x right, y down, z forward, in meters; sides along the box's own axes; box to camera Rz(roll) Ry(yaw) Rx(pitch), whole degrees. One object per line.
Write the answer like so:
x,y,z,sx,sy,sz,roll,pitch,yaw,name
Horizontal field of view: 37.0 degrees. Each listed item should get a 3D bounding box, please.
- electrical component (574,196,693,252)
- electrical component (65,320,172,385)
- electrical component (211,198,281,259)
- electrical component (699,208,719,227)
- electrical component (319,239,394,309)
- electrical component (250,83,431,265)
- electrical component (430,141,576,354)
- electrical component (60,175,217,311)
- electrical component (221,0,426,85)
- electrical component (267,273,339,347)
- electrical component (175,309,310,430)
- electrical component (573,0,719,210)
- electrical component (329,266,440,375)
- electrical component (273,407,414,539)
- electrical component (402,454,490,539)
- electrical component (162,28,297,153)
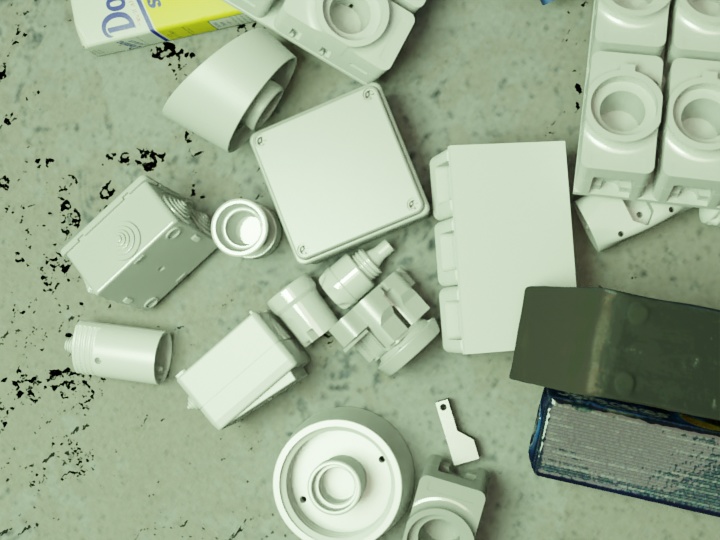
0.196,-0.065,0.806,0.077,0.043,0.079,-26,84,6,electrical component
-0.196,0.065,0.858,0.081,0.043,0.043,7,89,8,electrical component
-0.088,-0.031,0.839,0.045,0.055,0.045,0,88,8,electrical component
0.286,-0.046,0.793,0.062,0.048,0.048,26,92,1,electrical component
0.000,0.000,0.836,0.061,0.035,0.035,-41,83,3,electrical component
-0.014,-0.072,0.829,0.109,0.056,0.108,-22,86,7,electrical component
0.106,-0.016,0.800,0.089,0.062,0.150,-4,88,-11,electrical component
-0.166,-0.017,0.829,0.100,0.100,0.048,-42,71,5,electrical component
-0.041,-0.233,0.798,0.186,0.060,0.105,29,81,-11,electrical component
-0.043,0.032,0.840,0.040,0.040,0.046,-37,89,5,electrical component
-0.092,0.083,0.833,0.096,0.062,0.061,-41,83,5,electrical component
0.218,-0.146,0.772,0.105,0.060,0.186,7,73,8,electrical component
0.023,0.042,0.816,0.057,0.058,0.078,48,53,2,electrical component
-0.015,0.161,0.821,0.108,0.060,0.108,0,88,8,electrical component
0.061,0.193,0.803,0.050,0.056,0.089,16,102,8,electrical component
-0.096,-0.140,0.824,0.064,0.099,0.099,36,93,1,electrical component
